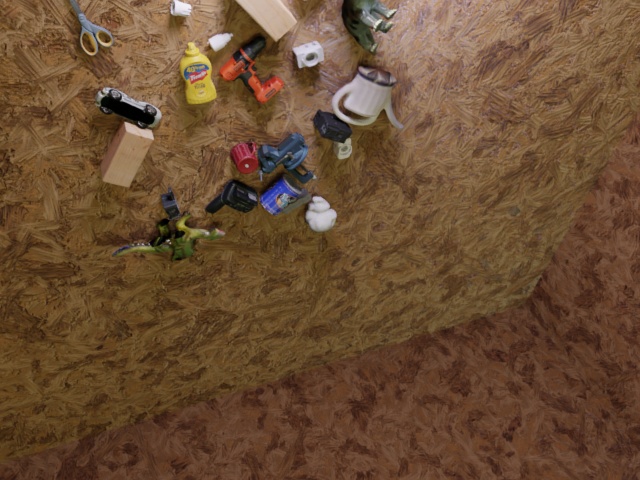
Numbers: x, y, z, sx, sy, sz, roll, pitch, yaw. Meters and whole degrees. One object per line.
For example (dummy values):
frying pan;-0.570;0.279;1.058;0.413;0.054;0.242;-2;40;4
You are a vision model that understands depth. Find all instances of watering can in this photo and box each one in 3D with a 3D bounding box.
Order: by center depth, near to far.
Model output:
watering can;0.207;-0.515;1.889;0.347;0.106;0.220;3;130;-31

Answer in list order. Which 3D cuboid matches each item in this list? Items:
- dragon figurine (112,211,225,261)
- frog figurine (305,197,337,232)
dragon figurine;-0.577;0.025;2.029;0.411;0.124;0.237;-22;148;-6
frog figurine;0.007;-0.111;2.200;0.137;0.125;0.156;6;145;-8
